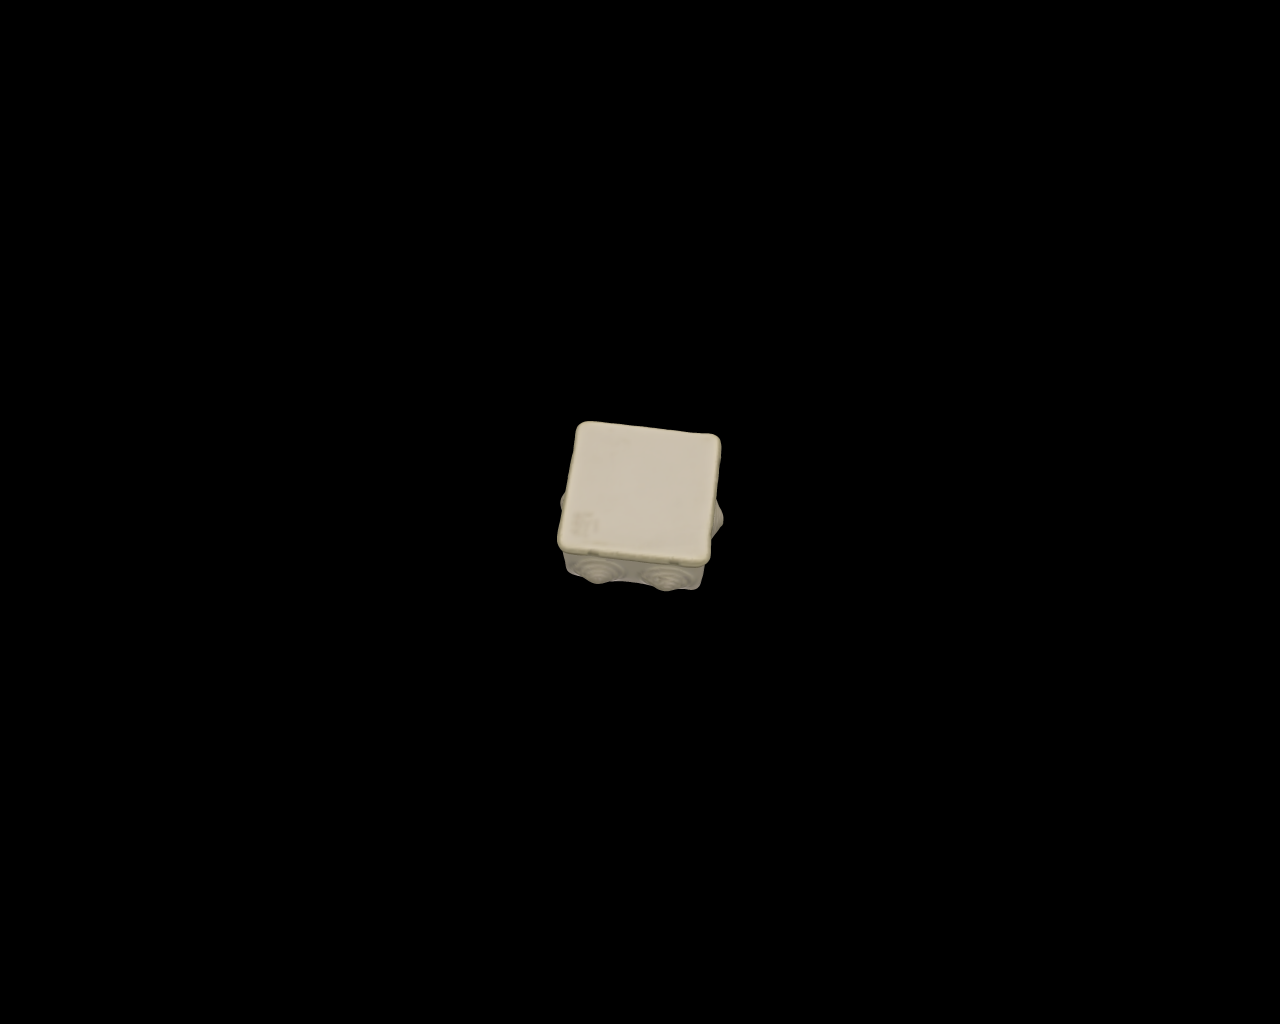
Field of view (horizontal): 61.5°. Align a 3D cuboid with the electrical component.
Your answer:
[{"bbox_3d":[0.001,-0.003,0.650,0.100,0.100,0.048,6,-27,3],"label":"electrical component"}]
